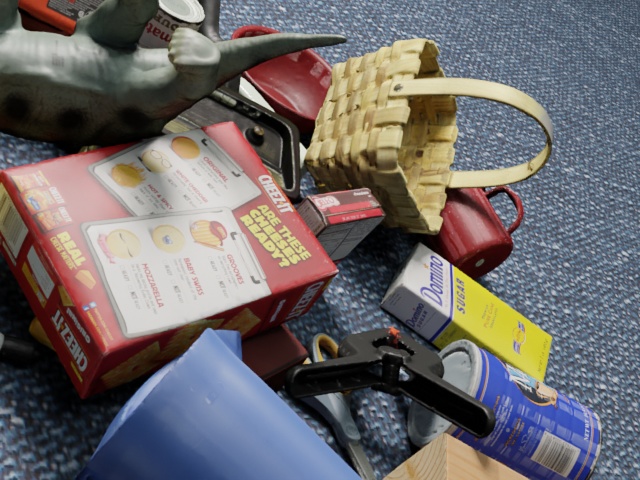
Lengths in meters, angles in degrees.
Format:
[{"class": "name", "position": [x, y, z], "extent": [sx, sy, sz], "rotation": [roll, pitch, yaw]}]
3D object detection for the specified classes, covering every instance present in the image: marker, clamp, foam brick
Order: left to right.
[{"class": "marker", "position": [-0.253, 0.063, 0.741], "extent": [0.121, 0.020, 0.020], "rotation": [22, 36, -25]}, {"class": "clamp", "position": [-0.123, -0.203, 1.124], "extent": [0.039, 0.120, 0.171], "rotation": [1, 51, -57]}, {"class": "foam brick", "position": [-0.058, 0.100, 0.859], "extent": [0.051, 0.053, 0.078], "rotation": [48, 32, 14]}, {"class": "clamp", "position": [0.069, 0.114, 0.900], "extent": [0.164, 0.036, 0.210], "rotation": [14, 9, 9]}]

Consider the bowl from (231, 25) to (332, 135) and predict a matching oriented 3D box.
[{"class": "bowl", "position": [-0.043, -0.171, 1.213], "extent": [0.162, 0.055, 0.162], "rotation": [26, 34, -19]}]

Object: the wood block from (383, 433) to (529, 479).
[{"class": "wood block", "position": [0.150, 0.248, 0.833], "extent": [0.206, 0.090, 0.090], "rotation": [31, 35, -18]}]

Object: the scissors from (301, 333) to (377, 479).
[{"class": "scissors", "position": [0.006, 0.152, 0.890], "extent": [0.096, 0.016, 0.202], "rotation": [22, 34, -30]}]

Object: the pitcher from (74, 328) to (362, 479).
[{"class": "pitcher", "position": [-0.040, 0.190, 0.708], "extent": [0.243, 0.149, 0.145], "rotation": [42, 10, -1]}]

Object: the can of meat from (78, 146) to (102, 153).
[{"class": "can of meat", "position": [-0.174, -0.030, 0.904], "extent": [0.083, 0.058, 0.102], "rotation": [28, 33, -20]}]

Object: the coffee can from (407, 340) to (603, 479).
[{"class": "coffee can", "position": [0.164, 0.165, 0.951], "extent": [0.140, 0.103, 0.102], "rotation": [29, 33, -16]}]

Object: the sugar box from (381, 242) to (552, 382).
[{"class": "sugar box", "position": [0.153, 0.084, 1.098], "extent": [0.176, 0.048, 0.093], "rotation": [37, 32, -4]}]

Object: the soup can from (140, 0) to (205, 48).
[{"class": "soup can", "position": [-0.169, -0.204, 1.085], "extent": [0.068, 0.102, 0.068], "rotation": [27, 34, -20]}]

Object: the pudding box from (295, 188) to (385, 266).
[{"class": "pudding box", "position": [-0.006, 0.001, 0.978], "extent": [0.089, 0.114, 0.039], "rotation": [-9, 59, -50]}]

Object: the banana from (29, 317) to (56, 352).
[{"class": "banana", "position": [-0.128, 0.066, 0.836], "extent": [0.197, 0.037, 0.070], "rotation": [-18, 64, -42]}]

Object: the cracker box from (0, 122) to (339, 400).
[{"class": "cracker box", "position": [-0.119, 0.007, 0.808], "extent": [0.213, 0.072, 0.164], "rotation": [-18, 64, -40]}]

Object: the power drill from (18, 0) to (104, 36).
[{"class": "power drill", "position": [-0.276, -0.230, 0.966], "extent": [0.184, 0.057, 0.188], "rotation": [19, 1, -38]}]

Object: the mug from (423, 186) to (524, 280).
[{"class": "mug", "position": [0.171, -0.013, 1.179], "extent": [0.081, 0.117, 0.093], "rotation": [63, 10, 25]}]
